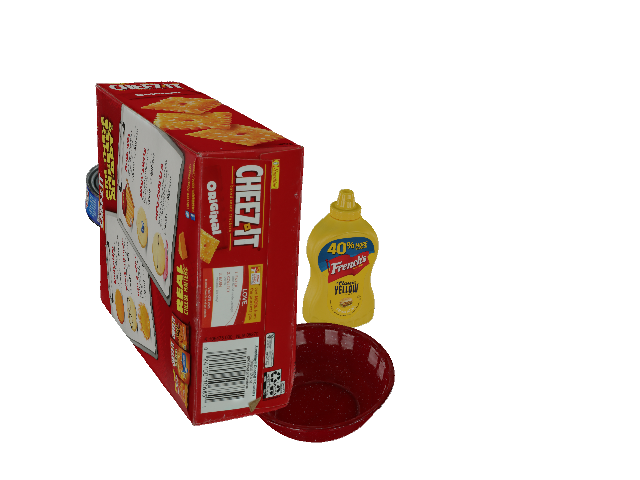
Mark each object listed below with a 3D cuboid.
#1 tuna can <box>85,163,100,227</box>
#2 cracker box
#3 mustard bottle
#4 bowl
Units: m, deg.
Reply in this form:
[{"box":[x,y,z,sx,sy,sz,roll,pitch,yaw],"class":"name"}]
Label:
[{"box":[-0.170,-0.040,0.971,0.086,0.034,0.086,7,32,-5],"class":"tuna can"},{"box":[-0.085,-0.004,0.686,0.072,0.164,0.214,-6,20,-25],"class":"cracker box"},{"box":[0.029,0.023,1.417,0.096,0.192,0.058,-5,25,-17],"class":"mustard bottle"},{"box":[-0.004,0.156,1.099,0.162,0.055,0.162,-2,35,1],"class":"bowl"}]
